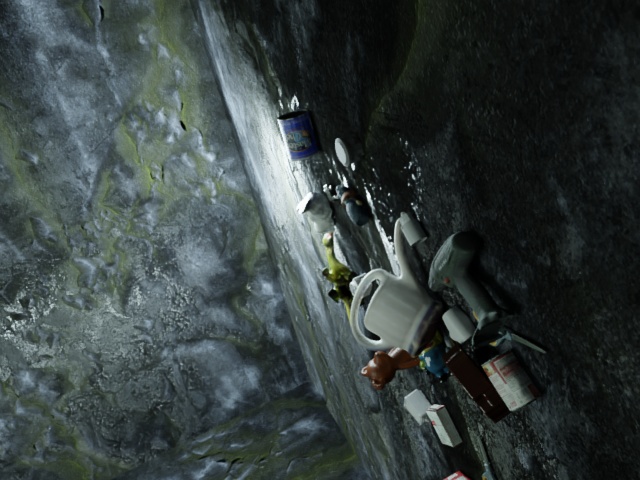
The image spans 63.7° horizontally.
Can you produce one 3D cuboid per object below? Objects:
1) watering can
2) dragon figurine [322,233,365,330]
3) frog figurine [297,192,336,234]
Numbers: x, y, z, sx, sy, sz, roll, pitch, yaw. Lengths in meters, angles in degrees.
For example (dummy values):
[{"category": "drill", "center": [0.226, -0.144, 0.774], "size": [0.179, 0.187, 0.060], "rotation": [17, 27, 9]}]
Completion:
[{"category": "watering can", "center": [0.204, 0.139, 1.279], "size": [0.226, 0.104, 0.343], "rotation": [29, 106, 22]}, {"category": "dragon figurine", "center": [0.084, 0.156, 1.926], "size": [0.246, 0.122, 0.405], "rotation": [-101, -5, -72]}, {"category": "frog figurine", "center": [0.006, -0.092, 1.828], "size": [0.158, 0.124, 0.137], "rotation": [34, 165, -18]}]
